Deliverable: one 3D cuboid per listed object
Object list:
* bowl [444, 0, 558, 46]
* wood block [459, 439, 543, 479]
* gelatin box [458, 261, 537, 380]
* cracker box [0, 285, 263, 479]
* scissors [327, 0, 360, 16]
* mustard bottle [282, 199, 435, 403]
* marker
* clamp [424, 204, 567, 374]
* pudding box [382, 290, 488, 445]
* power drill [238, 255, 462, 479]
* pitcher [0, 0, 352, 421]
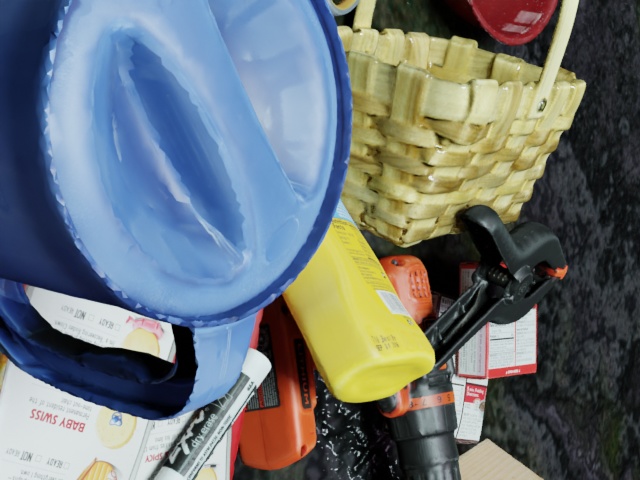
[{"bbox_3d":[0.128,-0.230,0.823,0.161,0.055,0.162,-6,98,-49],"label":"bowl"},{"bbox_3d":[0.086,0.237,0.773,0.205,0.091,0.090,-19,135,-47],"label":"wood block"},{"bbox_3d":[0.137,0.061,0.825,0.073,0.030,0.089,1,88,-49],"label":"gelatin box"},{"bbox_3d":[-0.122,0.105,0.554,0.163,0.072,0.214,17,82,-48],"label":"cracker box"},{"bbox_3d":[0.016,-0.228,0.649,0.096,0.016,0.201,38,57,-43],"label":"scissors"},{"bbox_3d":[-0.005,0.001,0.632,0.192,0.058,0.096,62,19,21],"label":"mustard bottle"},{"bbox_3d":[-0.064,0.107,0.550,0.121,0.020,0.020,-55,131,-30],"label":"marker"},{"bbox_3d":[0.126,0.018,0.737,0.171,0.039,0.120,-22,140,-49],"label":"clamp"},{"bbox_3d":[0.095,0.100,0.830,0.089,0.039,0.113,18,77,-49],"label":"pudding box"},{"bbox_3d":[0.023,0.101,0.708,0.187,0.057,0.184,1,74,-51],"label":"power drill"},{"bbox_3d":[-0.117,-0.035,0.413,0.145,0.243,0.149,46,60,-41],"label":"pitcher"}]
